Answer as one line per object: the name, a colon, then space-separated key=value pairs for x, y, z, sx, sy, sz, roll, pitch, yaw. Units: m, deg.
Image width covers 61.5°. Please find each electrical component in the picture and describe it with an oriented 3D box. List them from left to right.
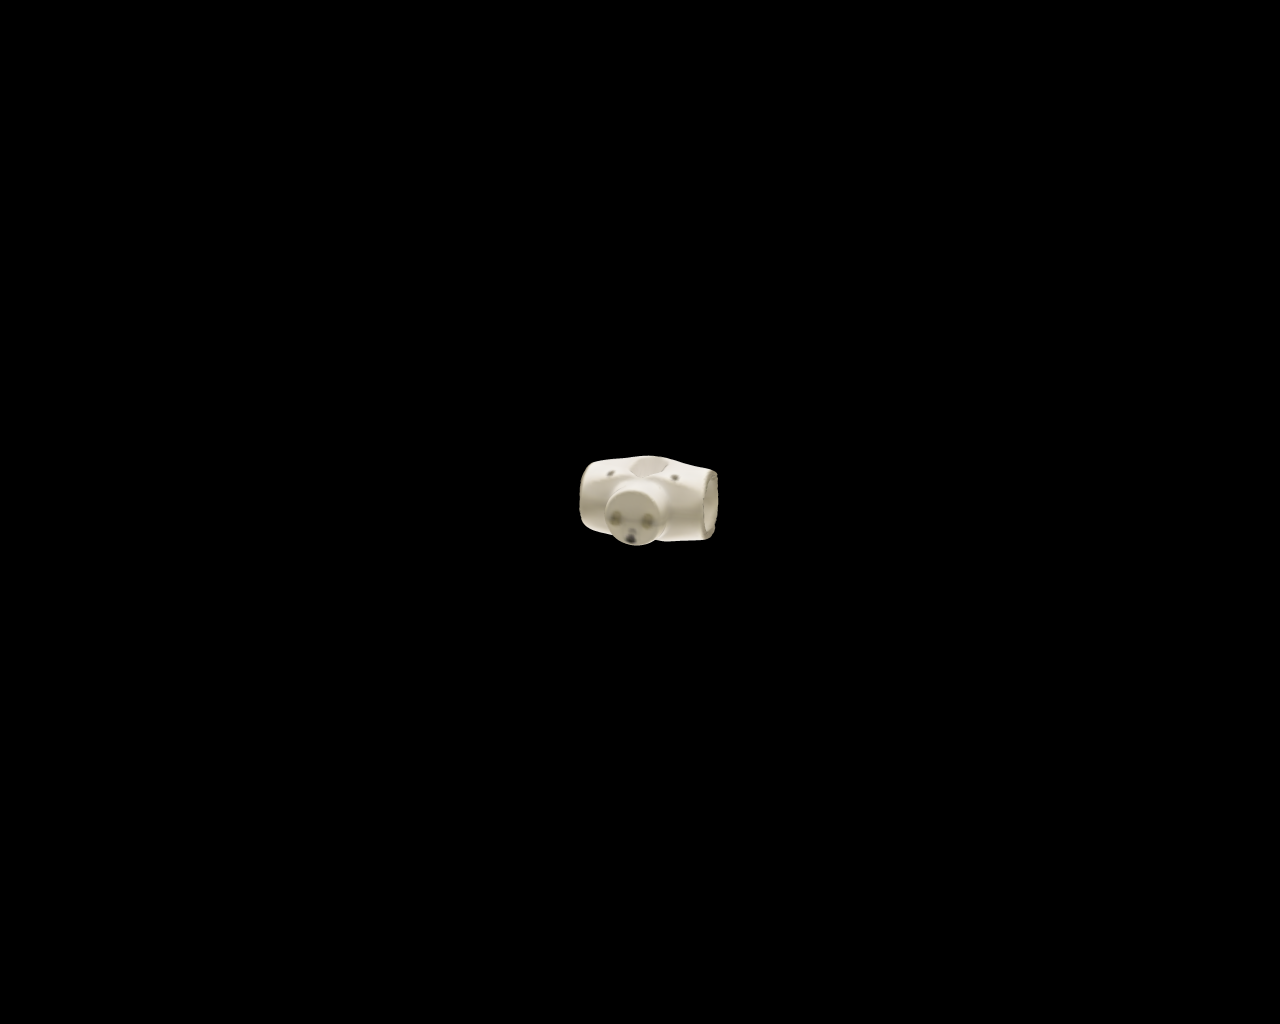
electrical component: x=0.001 y=-0.003 z=0.650 sx=0.077 sy=0.043 sz=0.079 roll=6 pitch=20 yaw=16
